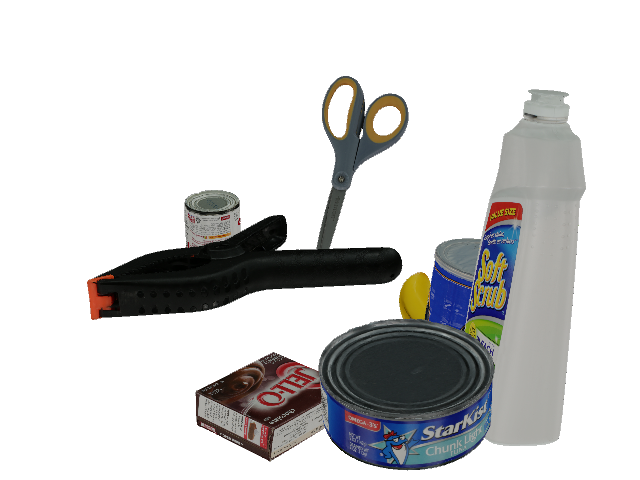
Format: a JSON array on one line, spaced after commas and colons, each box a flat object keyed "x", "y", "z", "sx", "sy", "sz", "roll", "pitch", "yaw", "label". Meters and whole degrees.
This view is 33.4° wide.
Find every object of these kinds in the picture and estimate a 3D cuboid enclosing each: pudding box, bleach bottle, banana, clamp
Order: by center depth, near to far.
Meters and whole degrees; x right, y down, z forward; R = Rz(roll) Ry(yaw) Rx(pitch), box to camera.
[{"x": -0.059, "y": 0.021, "z": 0.752, "sx": 0.209, "sy": 0.036, "sz": 0.165, "roll": -15, "pitch": 17, "yaw": -38, "label": "clamp"}, {"x": 0.147, "y": 0.016, "z": 0.777, "sx": 0.068, "sy": 0.251, "sz": 0.103, "roll": 0, "pitch": 15, "yaw": -13, "label": "bleach bottle"}, {"x": -0.043, "y": 0.146, "z": 0.956, "sx": 0.090, "sy": 0.039, "sz": 0.113, "roll": 18, "pitch": 26, "yaw": 33, "label": "pudding box"}, {"x": 0.127, "y": 0.088, "z": 1.210, "sx": 0.069, "sy": 0.037, "sz": 0.198, "roll": 6, "pitch": 24, "yaw": -24, "label": "banana"}]

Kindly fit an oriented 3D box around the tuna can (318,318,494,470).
[{"x": 0.042, "y": 0.075, "z": 0.527, "sx": 0.086, "sy": 0.034, "sz": 0.086, "roll": -2, "pitch": 27, "yaw": 1, "label": "tuna can"}]

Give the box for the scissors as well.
[{"x": 0.040, "y": -0.067, "z": 1.057, "sx": 0.096, "sy": 0.202, "sz": 0.016, "roll": -1, "pitch": -12, "yaw": 4, "label": "scissors"}]

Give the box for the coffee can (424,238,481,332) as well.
[{"x": 0.146, "y": 0.081, "z": 0.992, "sx": 0.103, "sy": 0.140, "sz": 0.103, "roll": 7, "pitch": 20, "yaw": -3, "label": "coffee can"}]

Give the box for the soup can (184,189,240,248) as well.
[{"x": -0.130, "y": -0.002, "z": 1.295, "sx": 0.068, "sy": 0.102, "sz": 0.068, "roll": 1, "pitch": 26, "yaw": 0, "label": "soup can"}]
